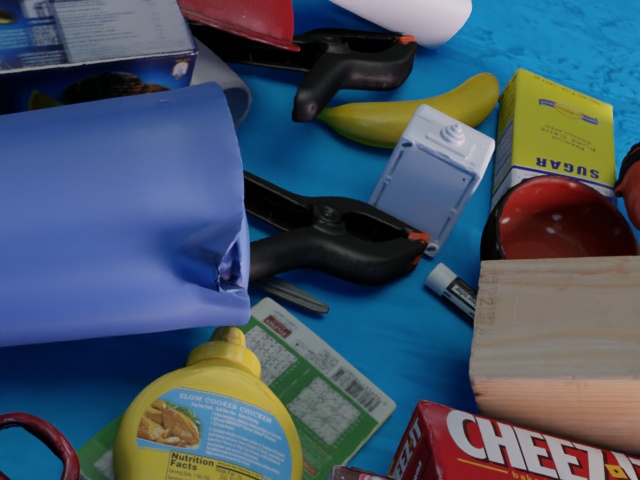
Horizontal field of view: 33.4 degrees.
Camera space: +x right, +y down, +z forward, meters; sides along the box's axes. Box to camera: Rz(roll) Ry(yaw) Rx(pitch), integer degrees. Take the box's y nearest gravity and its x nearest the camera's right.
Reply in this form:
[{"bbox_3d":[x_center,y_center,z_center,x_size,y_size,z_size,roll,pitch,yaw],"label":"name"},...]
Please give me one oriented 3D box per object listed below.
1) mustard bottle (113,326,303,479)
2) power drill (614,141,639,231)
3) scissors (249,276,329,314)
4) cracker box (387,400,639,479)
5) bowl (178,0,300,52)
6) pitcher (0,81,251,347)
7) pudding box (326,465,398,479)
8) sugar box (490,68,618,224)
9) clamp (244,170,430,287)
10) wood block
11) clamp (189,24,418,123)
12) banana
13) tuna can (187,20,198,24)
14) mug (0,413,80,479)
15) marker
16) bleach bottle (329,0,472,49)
[{"bbox_3d":[-0.057,0.121,0.531,0.096,0.058,0.191,17,45,-11],"label":"mustard bottle"},{"bbox_3d":[0.301,0.002,0.805,0.187,0.057,0.184,42,23,1],"label":"power drill"},{"bbox_3d":[-0.098,0.011,0.673,0.202,0.016,0.096,35,41,10],"label":"scissors"},{"bbox_3d":[0.129,0.171,0.522,0.164,0.072,0.214,17,17,-10],"label":"cracker box"},{"bbox_3d":[-0.082,-0.183,0.743,0.162,0.055,0.162,18,12,-4],"label":"bowl"},{"bbox_3d":[-0.163,-0.009,0.564,0.242,0.149,0.145,-7,74,-13],"label":"pitcher"},{"bbox_3d":[0.006,0.178,0.504,0.039,0.090,0.113,16,44,-8],"label":"pudding box"},{"bbox_3d":[0.188,-0.059,0.856,0.093,0.048,0.176,20,42,-7],"label":"sugar box"},{"bbox_3d":[-0.005,0.001,0.705,0.171,0.039,0.120,13,40,-15],"label":"clamp"},{"bbox_3d":[0.199,0.069,0.625,0.206,0.091,0.090,-2,48,18],"label":"wood block"},{"bbox_3d":[-0.006,-0.144,0.843,0.165,0.036,0.209,30,32,31],"label":"clamp"},{"bbox_3d":[0.085,-0.105,0.858,0.197,0.037,0.070,-11,54,-33],"label":"banana"},{"bbox_3d":[-0.093,-0.213,0.845,0.085,0.086,0.034,-13,53,-34],"label":"tuna can"},{"bbox_3d":[-0.157,0.128,0.468,0.081,0.093,0.117,35,79,18],"label":"mug"},{"bbox_3d":[0.123,0.060,0.727,0.121,0.020,0.020,40,44,15],"label":"marker"},{"bbox_3d":[0.018,-0.232,0.869,0.250,0.068,0.103,10,44,-46],"label":"bleach bottle"}]
